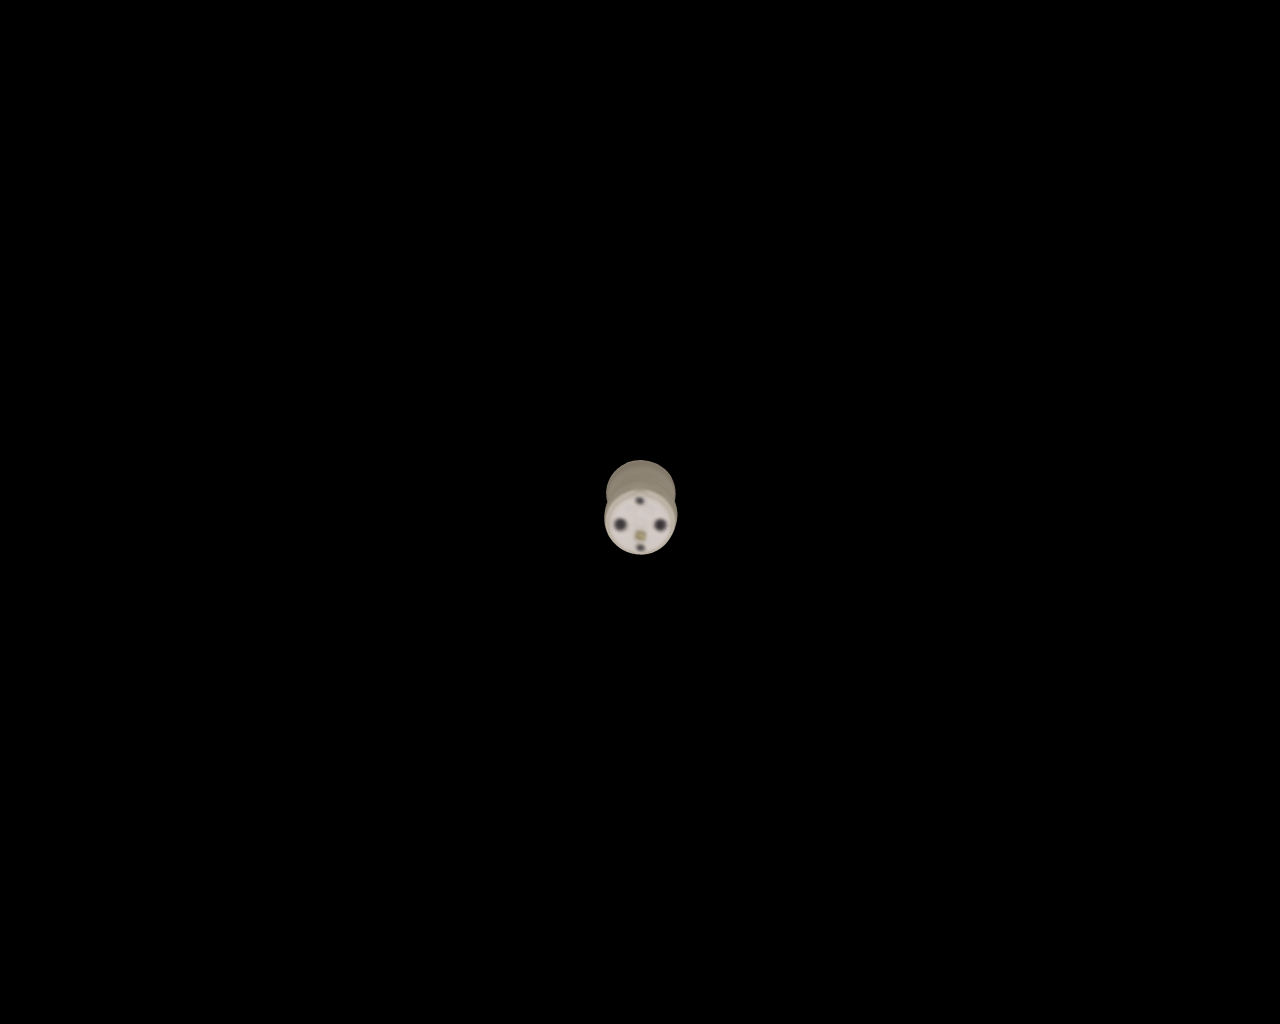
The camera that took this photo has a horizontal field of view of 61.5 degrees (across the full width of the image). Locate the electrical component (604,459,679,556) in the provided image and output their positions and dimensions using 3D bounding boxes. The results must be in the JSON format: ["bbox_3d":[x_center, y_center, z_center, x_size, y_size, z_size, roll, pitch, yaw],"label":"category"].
[{"bbox_3d":[0.001,-0.003,0.650,0.045,0.044,0.055,0,21,0],"label":"electrical component"}]
